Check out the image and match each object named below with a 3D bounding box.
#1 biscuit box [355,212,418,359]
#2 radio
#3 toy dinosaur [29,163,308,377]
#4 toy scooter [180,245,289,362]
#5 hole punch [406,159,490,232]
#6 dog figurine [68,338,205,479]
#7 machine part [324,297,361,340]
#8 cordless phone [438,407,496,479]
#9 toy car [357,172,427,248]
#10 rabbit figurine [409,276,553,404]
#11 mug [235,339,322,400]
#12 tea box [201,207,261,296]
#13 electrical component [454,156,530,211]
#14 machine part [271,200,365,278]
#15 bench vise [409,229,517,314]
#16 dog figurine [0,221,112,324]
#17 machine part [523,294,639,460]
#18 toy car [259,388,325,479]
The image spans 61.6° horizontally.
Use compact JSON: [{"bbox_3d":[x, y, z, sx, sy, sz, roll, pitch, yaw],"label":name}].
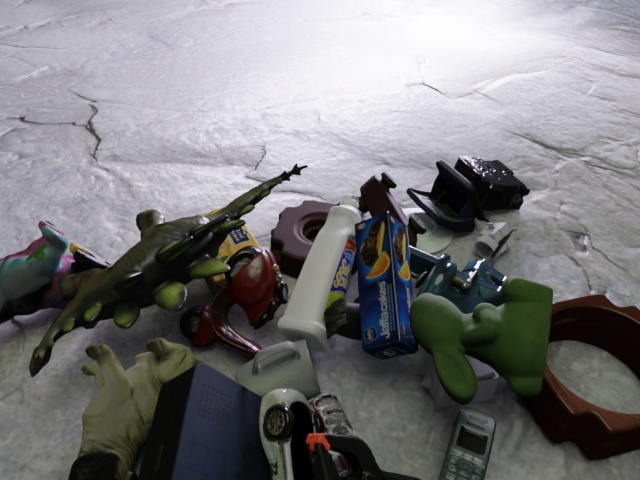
[{"bbox_3d":[0.093,0.063,0.760,0.063,0.059,0.203,-21,55,29],"label":"biscuit box"},{"bbox_3d":[-0.125,0.265,0.592,0.073,0.131,0.230,-35,33,29],"label":"radio"},{"bbox_3d":[-0.211,0.021,0.773,0.199,0.105,0.471,8,46,50],"label":"toy dinosaur"},{"bbox_3d":[-0.108,0.107,0.784,0.135,0.075,0.184,43,96,16],"label":"toy scooter"},{"bbox_3d":[0.234,-0.068,0.994,0.092,0.115,0.142,-43,45,2],"label":"hole punch"},{"bbox_3d":[-0.221,0.233,0.673,0.172,0.121,0.190,-4,63,-18],"label":"dog figurine"},{"bbox_3d":[0.054,0.112,0.767,0.039,0.138,0.084,-14,75,31],"label":"machine part"},{"bbox_3d":[0.200,0.287,0.614,0.147,0.088,0.184,17,41,18],"label":"cordless phone"},{"bbox_3d":[0.125,-0.046,0.981,0.053,0.089,0.202,31,23,-36],"label":"toy car"},{"bbox_3d":[0.195,0.127,0.682,0.170,0.121,0.159,8,71,21],"label":"rabbit figurine"},{"bbox_3d":[-0.059,0.181,0.714,0.107,0.109,0.081,-19,50,-2],"label":"mug"},{"bbox_3d":[-0.159,0.023,0.908,0.098,0.068,0.170,-21,46,-21],"label":"tea box"},{"bbox_3d":[0.325,-0.116,1.054,0.115,0.058,0.134,-3,40,-33],"label":"electrical component"},{"bbox_3d":[-0.002,-0.003,0.948,0.179,0.056,0.179,-1,43,1],"label":"machine part"},{"bbox_3d":[0.181,0.054,0.844,0.241,0.128,0.224,28,47,21],"label":"bench vise"},{"bbox_3d":[-0.440,0.087,0.811,0.219,0.191,0.109,-51,34,-10],"label":"dog figurine"},{"bbox_3d":[0.375,0.180,0.730,0.201,0.087,0.202,-10,45,-11],"label":"machine part"},{"bbox_3d":[-0.027,0.269,0.608,0.056,0.073,0.202,-28,55,27],"label":"toy car"}]
